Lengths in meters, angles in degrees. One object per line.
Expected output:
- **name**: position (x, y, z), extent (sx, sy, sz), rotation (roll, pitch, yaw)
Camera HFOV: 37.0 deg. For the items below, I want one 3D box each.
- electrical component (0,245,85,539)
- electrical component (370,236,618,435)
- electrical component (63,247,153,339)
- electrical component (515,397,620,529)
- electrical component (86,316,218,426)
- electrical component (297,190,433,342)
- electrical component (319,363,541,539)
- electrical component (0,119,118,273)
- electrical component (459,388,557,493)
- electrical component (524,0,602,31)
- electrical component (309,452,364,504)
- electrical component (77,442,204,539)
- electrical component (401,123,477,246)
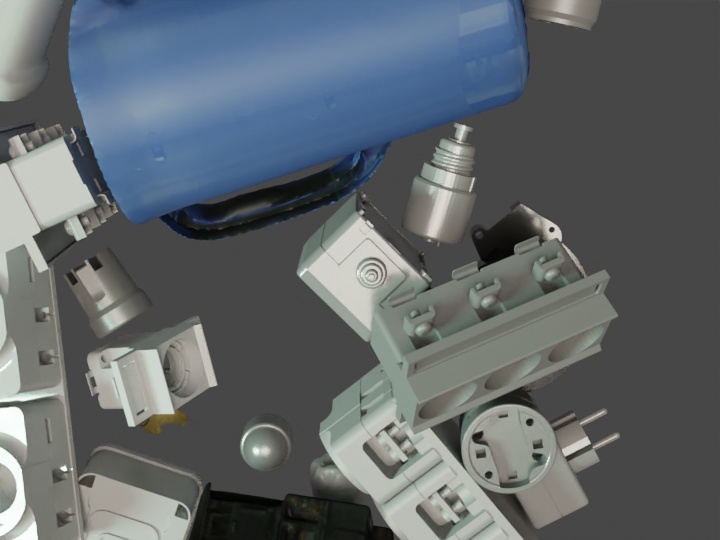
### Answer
- **electrical component**: position (-0.239, 0.082, 0.650), extent (0.105, 0.060, 0.186), rotation (-8, 88, 14)
- **electrical component**: position (0.071, 0.033, 0.602), extent (0.121, 0.078, 0.063), rotation (-22, 63, -14)
- **electrical component**: position (-0.160, 0.014, 0.680), extent (0.040, 0.040, 0.046), rotation (-32, 95, 7)
- **electrical component**: position (0.130, 0.116, 0.697), extent (0.077, 0.047, 0.065), rotation (-28, 101, 6)
- **electrical component**: position (-0.132, 0.062, 0.673), extent (0.064, 0.081, 0.042), rotation (-6, 103, 31)
- **electrical component**: position (0.000, 0.000, 0.646), extent (0.061, 0.096, 0.062), rotation (-44, 99, 9)
- **electrical component**: position (0.046, 0.137, 0.680), extent (0.062, 0.089, 0.150), rotation (-38, 100, 8)
- **electrical component**: position (-0.174, -0.052, 0.622), extent (0.063, 0.121, 0.078), rotation (-24, 101, 2)
- **electrical component**: position (0.086, 0.098, 0.643), extent (0.055, 0.047, 0.055), rotation (0, 103, 0)
- **electrical component**: position (0.123, -0.173, 0.635), extent (0.045, 0.045, 0.055), rotation (12, 103, -3)
- **electrical component**: position (-0.014, 0.154, 0.712), extent (0.035, 0.035, 0.061), rotation (-5, 106, 1)
- **electrical component**: position (-0.157, 0.179, 0.706), extent (0.078, 0.057, 0.113), rotation (20, 102, -4)
- **electrical component**: position (0.053, -0.052, 0.664), extent (0.040, 0.040, 0.078), rotation (15, 102, -3)
